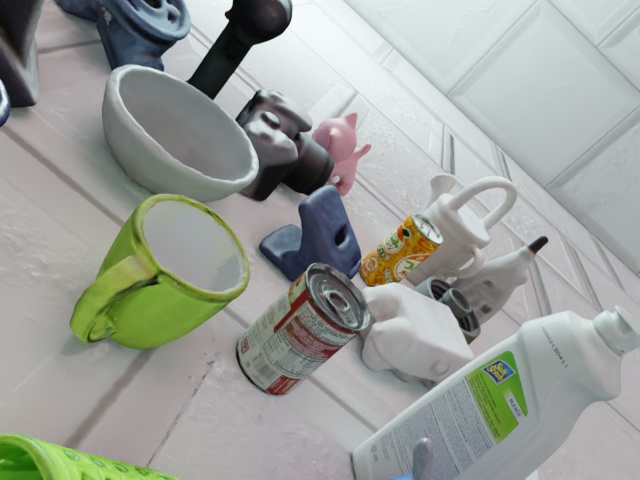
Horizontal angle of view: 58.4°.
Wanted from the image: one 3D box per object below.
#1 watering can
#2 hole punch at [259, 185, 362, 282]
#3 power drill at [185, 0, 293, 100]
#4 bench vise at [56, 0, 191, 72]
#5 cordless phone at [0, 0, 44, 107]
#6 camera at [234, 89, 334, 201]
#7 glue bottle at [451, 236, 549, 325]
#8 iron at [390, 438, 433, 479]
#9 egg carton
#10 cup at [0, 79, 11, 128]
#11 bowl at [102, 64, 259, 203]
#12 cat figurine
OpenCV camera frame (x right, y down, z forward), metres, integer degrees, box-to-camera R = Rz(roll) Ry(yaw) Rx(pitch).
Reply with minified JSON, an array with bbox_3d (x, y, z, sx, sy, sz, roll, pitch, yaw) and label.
[{"bbox_3d":[0.198,-0.027,0.840,0.101,0.193,0.172,6,45,-52],"label":"watering can"},{"bbox_3d":[0.006,0.002,0.639,0.101,0.091,0.109,45,26,2],"label":"hole punch"},{"bbox_3d":[-0.105,-0.220,0.672,0.076,0.208,0.229,32,29,-24],"label":"power drill"},{"bbox_3d":[-0.212,-0.320,0.650,0.207,0.219,0.122,45,26,2],"label":"bench vise"},{"bbox_3d":[-0.255,-0.222,0.485,0.094,0.184,0.147,16,37,-44],"label":"cordless phone"},{"bbox_3d":[-0.044,-0.113,0.725,0.137,0.100,0.143,33,28,-23],"label":"camera"},{"bbox_3d":[0.267,0.053,0.847,0.078,0.173,0.037,40,26,-9],"label":"glue bottle"},{"bbox_3d":[0.066,0.247,0.309,0.119,0.141,0.257,11,41,-49],"label":"iron"},{"bbox_3d":[0.106,0.112,0.646,0.151,0.069,0.107,25,32,-35],"label":"egg carton"},{"bbox_3d":[-0.260,-0.065,0.349,0.092,0.094,0.118,37,27,-14],"label":"cup"},{"bbox_3d":[-0.148,-0.092,0.573,0.168,0.074,0.167,34,28,-20],"label":"bowl"},{"bbox_3d":[0.027,-0.133,0.838,0.128,0.117,0.067,7,45,-52],"label":"cat figurine"}]
